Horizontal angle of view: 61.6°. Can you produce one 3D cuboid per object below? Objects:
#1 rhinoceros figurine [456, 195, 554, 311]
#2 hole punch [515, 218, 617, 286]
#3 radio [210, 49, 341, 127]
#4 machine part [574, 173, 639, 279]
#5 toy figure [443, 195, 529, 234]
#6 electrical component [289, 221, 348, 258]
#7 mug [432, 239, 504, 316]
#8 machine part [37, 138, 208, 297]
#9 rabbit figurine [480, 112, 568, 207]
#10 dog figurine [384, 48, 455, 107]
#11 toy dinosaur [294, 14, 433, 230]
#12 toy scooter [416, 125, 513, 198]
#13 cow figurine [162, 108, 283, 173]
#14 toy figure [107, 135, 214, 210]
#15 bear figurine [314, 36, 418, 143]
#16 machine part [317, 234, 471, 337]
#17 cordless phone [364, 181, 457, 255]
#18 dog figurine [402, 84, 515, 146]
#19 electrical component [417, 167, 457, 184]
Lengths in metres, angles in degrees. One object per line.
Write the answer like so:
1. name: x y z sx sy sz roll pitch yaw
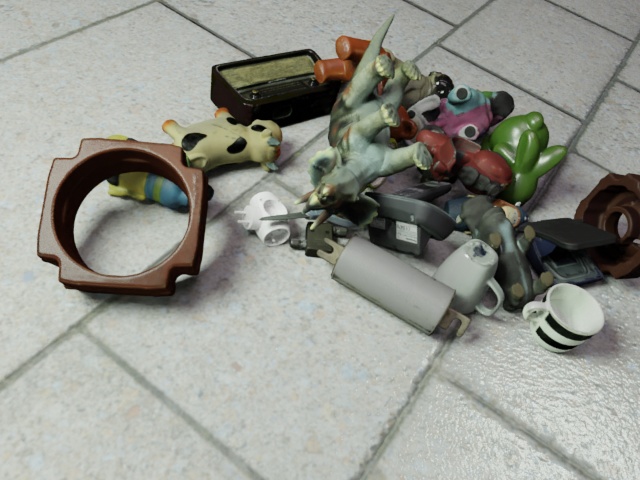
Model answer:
1. rhinoceros figurine: 0.283 0.015 0.840 0.073 0.112 0.190 -21 76 -8
2. hole punch: 0.411 0.019 0.902 0.142 0.092 0.116 -10 27 -18
3. radio: -0.082 -0.286 1.029 0.229 0.073 0.131 -22 60 -28
4. machine part: 0.507 -0.023 0.895 0.056 0.179 0.179 2 51 -15
5. toy figure: 0.291 -0.040 0.927 0.154 0.064 0.058 3 29 -5
6. electrical component: -0.002 -0.003 0.849 0.094 0.021 0.063 6 50 -8
7. mug: 0.226 0.058 0.798 0.081 0.107 0.110 -26 59 -28
8. machine part: -0.257 -0.028 0.723 0.201 0.087 0.201 4 74 -6
9. rabbit figurine: 0.376 -0.137 0.985 0.121 0.159 0.170 20 64 -10
10. dog figurine: 0.172 -0.332 1.099 0.190 0.121 0.172 -23 90 -34
11. toy dinosaur: 0.064 -0.176 0.843 0.131 0.192 0.405 36 43 -31
12. toy scooter: 0.241 -0.123 0.903 0.184 0.075 0.135 29 32 0
13. cow figurine: -0.150 -0.161 0.905 0.195 0.085 0.127 -20 52 -30
14. toy figure: -0.256 -0.102 0.826 0.180 0.089 0.082 23 42 8
15. bear figurine: 0.086 -0.254 0.973 0.132 0.120 0.195 -10 83 -32
16. machine part: 0.106 0.064 0.784 0.243 0.079 0.079 29 51 12
17. cordless phone: 0.175 -0.055 0.871 0.184 0.088 0.147 -24 25 -34
18. dog figurine: 0.275 -0.241 1.058 0.219 0.192 0.108 -27 101 -56
19. electrical component: 0.228 -0.131 0.994 0.102 0.045 0.078 -13 57 -23
